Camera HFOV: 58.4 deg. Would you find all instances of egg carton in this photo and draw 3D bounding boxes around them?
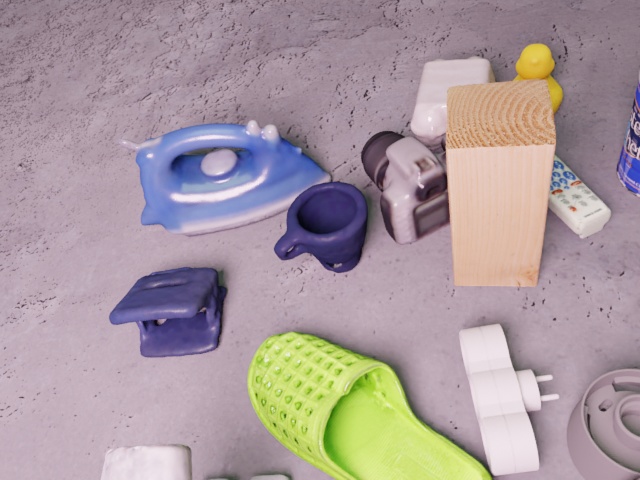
[{"bbox_3d":[0.183,-0.189,0.783,0.107,0.069,0.150,2,52,17],"label":"egg carton"}]

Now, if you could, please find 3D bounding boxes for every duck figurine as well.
[{"bbox_3d":[0.286,-0.216,0.766,0.077,0.086,0.104,4,53,19],"label":"duck figurine"}]

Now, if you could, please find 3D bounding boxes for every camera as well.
[{"bbox_3d":[0.119,-0.090,0.699,0.143,0.101,0.136,-28,50,-8],"label":"camera"}]

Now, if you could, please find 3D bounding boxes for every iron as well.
[{"bbox_3d":[-0.124,-0.101,0.748,0.258,0.142,0.118,-11,49,7],"label":"iron"}]

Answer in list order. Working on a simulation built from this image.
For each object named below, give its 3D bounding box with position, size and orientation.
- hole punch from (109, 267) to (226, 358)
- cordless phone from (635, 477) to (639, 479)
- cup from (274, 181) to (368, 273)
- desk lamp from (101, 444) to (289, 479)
[{"bbox_3d":[-0.172,0.071,0.654,0.108,0.091,0.101,-7,50,10],"label":"hole punch"},{"bbox_3d":[0.241,0.215,0.357,0.094,0.185,0.147,-3,51,14],"label":"cordless phone"},{"bbox_3d":[0.006,0.002,0.658,0.118,0.095,0.091,-37,51,-15],"label":"cup"},{"bbox_3d":[-0.100,0.246,0.408,0.117,0.214,0.203,-8,50,9],"label":"desk lamp"}]
